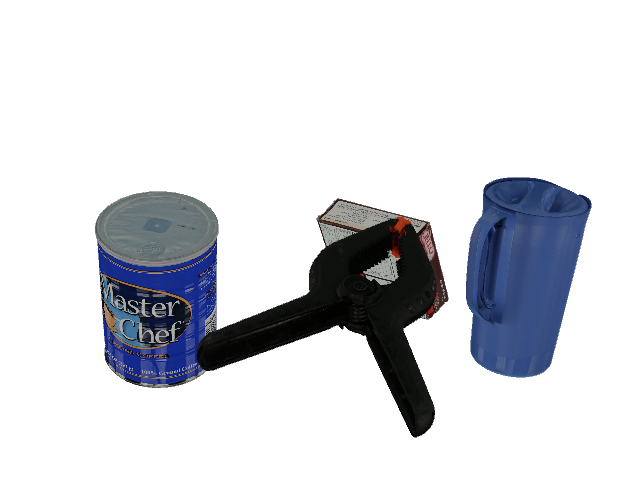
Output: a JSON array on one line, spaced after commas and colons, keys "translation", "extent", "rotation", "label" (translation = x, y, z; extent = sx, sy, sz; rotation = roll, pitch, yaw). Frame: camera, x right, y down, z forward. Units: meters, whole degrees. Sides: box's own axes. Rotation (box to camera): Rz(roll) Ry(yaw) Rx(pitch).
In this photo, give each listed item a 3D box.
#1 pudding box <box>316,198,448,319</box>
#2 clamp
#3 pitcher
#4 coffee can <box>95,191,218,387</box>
[{"translation": [0.057, 0.016, 0.979], "extent": [0.114, 0.090, 0.039], "rotation": [15, 45, 39], "label": "pudding box"}, {"translation": [0.035, 0.052, 0.756], "extent": [0.165, 0.036, 0.209], "rotation": [21, 39, 21], "label": "clamp"}, {"translation": [0.252, 0.051, 1.363], "extent": [0.149, 0.243, 0.145], "rotation": [5, 24, 1], "label": "pitcher"}, {"translation": [-0.141, 0.043, 0.933], "extent": [0.103, 0.140, 0.103], "rotation": [3, 35, -2], "label": "coffee can"}]
